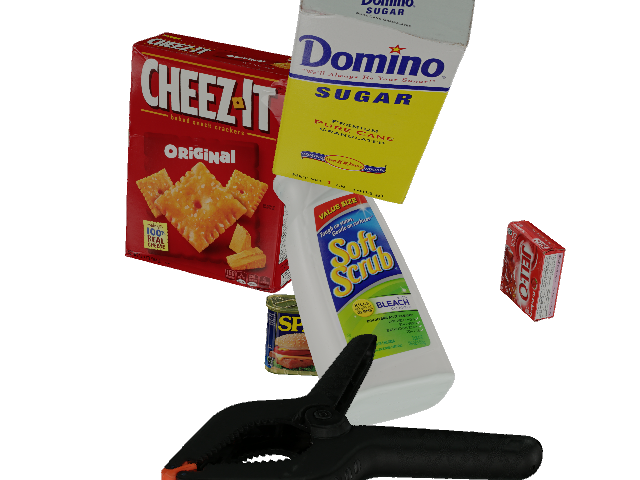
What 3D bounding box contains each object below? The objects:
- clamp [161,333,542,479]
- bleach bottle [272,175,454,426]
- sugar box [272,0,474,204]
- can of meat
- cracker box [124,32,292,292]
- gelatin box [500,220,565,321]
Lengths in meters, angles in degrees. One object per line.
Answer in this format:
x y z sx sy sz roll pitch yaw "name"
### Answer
-0.001 0.110 0.620 0.209 0.036 0.165 -9 24 -28 "clamp"
0.014 0.019 0.844 0.102 0.251 0.068 -9 -32 -22 "bleach bottle"
0.026 -0.089 0.638 0.093 0.048 0.176 13 -25 -1 "sugar box"
-0.017 0.114 1.275 0.102 0.084 0.057 3 14 -3 "can of meat"
-0.096 -0.071 0.999 0.164 0.214 0.072 14 25 18 "cracker box"
0.231 0.033 1.175 0.030 0.089 0.073 -9 30 -20 "gelatin box"
